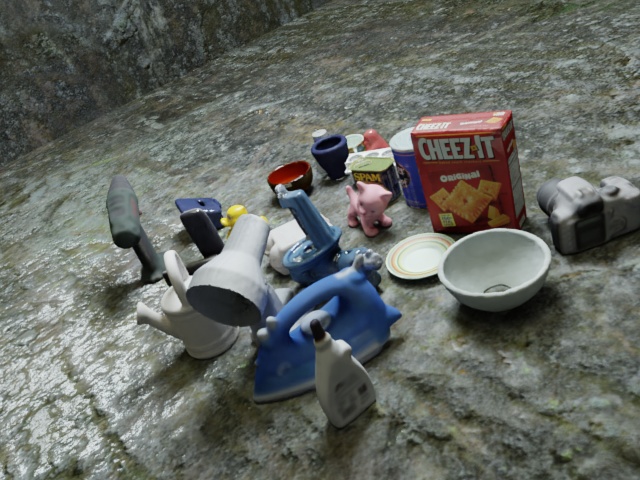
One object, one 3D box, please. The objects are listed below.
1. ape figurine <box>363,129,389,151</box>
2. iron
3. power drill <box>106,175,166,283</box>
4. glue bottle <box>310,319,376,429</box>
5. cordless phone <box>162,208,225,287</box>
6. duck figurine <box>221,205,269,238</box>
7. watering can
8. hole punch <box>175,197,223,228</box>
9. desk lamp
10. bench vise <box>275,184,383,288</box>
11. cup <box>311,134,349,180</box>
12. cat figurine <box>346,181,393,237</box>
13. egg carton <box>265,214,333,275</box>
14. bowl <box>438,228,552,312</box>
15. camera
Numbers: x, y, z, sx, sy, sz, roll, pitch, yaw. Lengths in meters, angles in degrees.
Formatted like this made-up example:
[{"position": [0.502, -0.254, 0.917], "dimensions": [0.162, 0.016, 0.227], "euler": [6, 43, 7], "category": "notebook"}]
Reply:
[{"position": [0.132, -0.227, 1.390], "dimensions": [0.075, 0.092, 0.078], "euler": [8, 41, 39], "category": "ape figurine"}, {"position": [-0.011, 0.132, 0.869], "dimensions": [0.259, 0.142, 0.118], "euler": [-30, 32, -15], "category": "iron"}, {"position": [-0.408, -0.019, 1.272], "dimensions": [0.075, 0.209, 0.229], "euler": [-24, 31, -5], "category": "power drill"}, {"position": [0.020, 0.170, 0.762], "dimensions": [0.078, 0.173, 0.037], "euler": [-34, 34, -20], "category": "glue bottle"}, {"position": [-0.253, 0.024, 1.138], "dimensions": [0.147, 0.185, 0.094], "euler": [-18, 31, 5], "category": "cordless phone"}, {"position": [-0.172, -0.040, 1.284], "dimensions": [0.104, 0.086, 0.077], "euler": [-16, 31, 8], "category": "duck figurine"}, {"position": [-0.228, 0.108, 0.984], "dimensions": [0.173, 0.194, 0.100], "euler": [-34, 34, -21], "category": "watering can"}, {"position": [-0.291, -0.071, 1.397], "dimensions": [0.101, 0.091, 0.108], "euler": [-29, 32, -13], "category": "hole punch"}, {"position": [-0.107, 0.079, 0.938], "dimensions": [0.117, 0.214, 0.203], "euler": [-4, 35, 26], "category": "desk lamp"}, {"position": [0.013, -0.004, 0.990], "dimensions": [0.206, 0.220, 0.121], "euler": [-4, 35, 26], "category": "bench vise"}, {"position": [0.027, -0.202, 1.410], "dimensions": [0.092, 0.095, 0.117], "euler": [-29, 32, -14], "category": "cup"}, {"position": [0.095, -0.076, 1.152], "dimensions": [0.067, 0.118, 0.127], "euler": [-33, 33, -20], "category": "cat figurine"}, {"position": [-0.038, 0.006, 1.151], "dimensions": [0.150, 0.069, 0.107], "euler": [-26, 32, -9], "category": "egg carton"}, {"position": [0.271, 0.058, 0.883], "dimensions": [0.167, 0.075, 0.167], "euler": [-15, 32, 10], "category": "bowl"}, {"position": [0.434, -0.065, 0.953], "dimensions": [0.143, 0.101, 0.136], "euler": [-20, 31, 1], "category": "camera"}]
